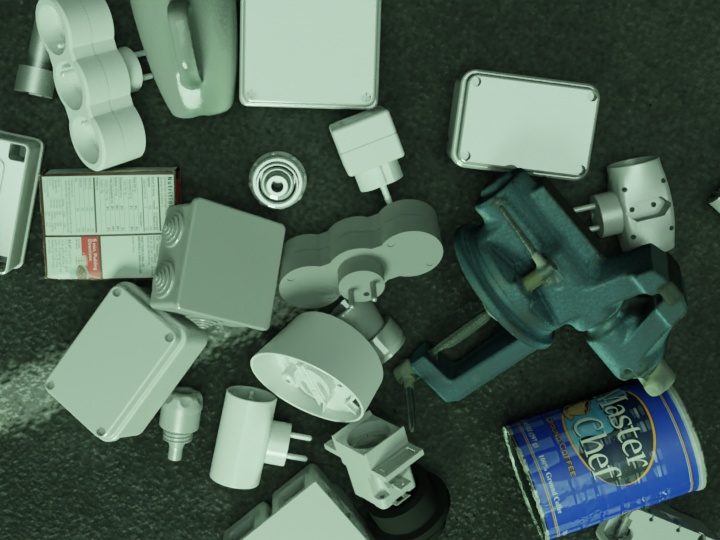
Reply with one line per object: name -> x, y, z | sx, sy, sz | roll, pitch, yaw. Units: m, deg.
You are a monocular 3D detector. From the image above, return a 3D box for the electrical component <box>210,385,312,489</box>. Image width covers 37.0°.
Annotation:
electrical component -> -0.081, 0.145, 0.913 | 0.079, 0.043, 0.077 | 11, 99, -6

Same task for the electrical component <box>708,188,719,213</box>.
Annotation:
electrical component -> 0.324, -0.055, 0.908 | 0.046, 0.040, 0.040 | 39, 95, -3

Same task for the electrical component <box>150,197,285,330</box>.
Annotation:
electrical component -> -0.114, -0.003, 0.854 | 0.100, 0.048, 0.099 | 17, 76, -40

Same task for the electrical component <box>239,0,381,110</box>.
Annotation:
electrical component -> -0.040, -0.183, 0.852 | 0.109, 0.056, 0.108 | 1, 100, -4

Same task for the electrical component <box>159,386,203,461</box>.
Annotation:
electrical component -> -0.153, 0.131, 0.910 | 0.035, 0.035, 0.061 | 8, 102, -5

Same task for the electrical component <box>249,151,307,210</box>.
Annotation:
electrical component -> -0.067, -0.070, 0.867 | 0.048, 0.062, 0.048 | -1, 100, -4

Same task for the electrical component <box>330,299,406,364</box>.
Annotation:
electrical component -> 0.005, 0.049, 0.901 | 0.045, 0.045, 0.055 | -41, 100, 4

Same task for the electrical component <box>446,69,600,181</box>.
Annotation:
electrical component -> 0.131, -0.118, 0.875 | 0.113, 0.057, 0.078 | 6, 99, -5

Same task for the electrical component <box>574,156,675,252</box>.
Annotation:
electrical component -> 0.217, -0.049, 0.899 | 0.079, 0.043, 0.077 | -13, 100, -2

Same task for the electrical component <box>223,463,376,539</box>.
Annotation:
electrical component -> -0.021, 0.272, 0.930 | 0.105, 0.060, 0.186 | -39, 100, 3

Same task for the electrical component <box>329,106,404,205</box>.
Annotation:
electrical component -> 0.011, -0.087, 0.867 | 0.047, 0.065, 0.076 | -21, 102, 0

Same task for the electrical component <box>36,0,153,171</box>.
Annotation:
electrical component -> -0.197, -0.154, 0.849 | 0.074, 0.052, 0.138 | -25, 109, -36

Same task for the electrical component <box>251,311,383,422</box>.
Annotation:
electrical component -> -0.033, 0.083, 0.876 | 0.099, 0.099, 0.064 | 47, 53, -10

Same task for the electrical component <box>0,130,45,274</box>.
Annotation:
electrical component -> -0.318, -0.061, 0.855 | 0.109, 0.056, 0.108 | 12, 99, -6

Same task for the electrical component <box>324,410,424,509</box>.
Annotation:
electrical component -> 0.014, 0.158, 0.886 | 0.042, 0.081, 0.063 | -30, 119, -29

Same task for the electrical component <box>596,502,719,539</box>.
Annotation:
electrical component -> 0.261, 0.235, 0.945 | 0.089, 0.055, 0.050 | 23, 98, -8

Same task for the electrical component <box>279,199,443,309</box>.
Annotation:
electrical component -> 0.000, 0.000, 0.860 | 0.138, 0.073, 0.052 | -19, 135, 14

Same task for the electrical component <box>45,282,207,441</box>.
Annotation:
electrical component -> -0.190, 0.074, 0.873 | 0.078, 0.057, 0.113 | 38, 96, 15
